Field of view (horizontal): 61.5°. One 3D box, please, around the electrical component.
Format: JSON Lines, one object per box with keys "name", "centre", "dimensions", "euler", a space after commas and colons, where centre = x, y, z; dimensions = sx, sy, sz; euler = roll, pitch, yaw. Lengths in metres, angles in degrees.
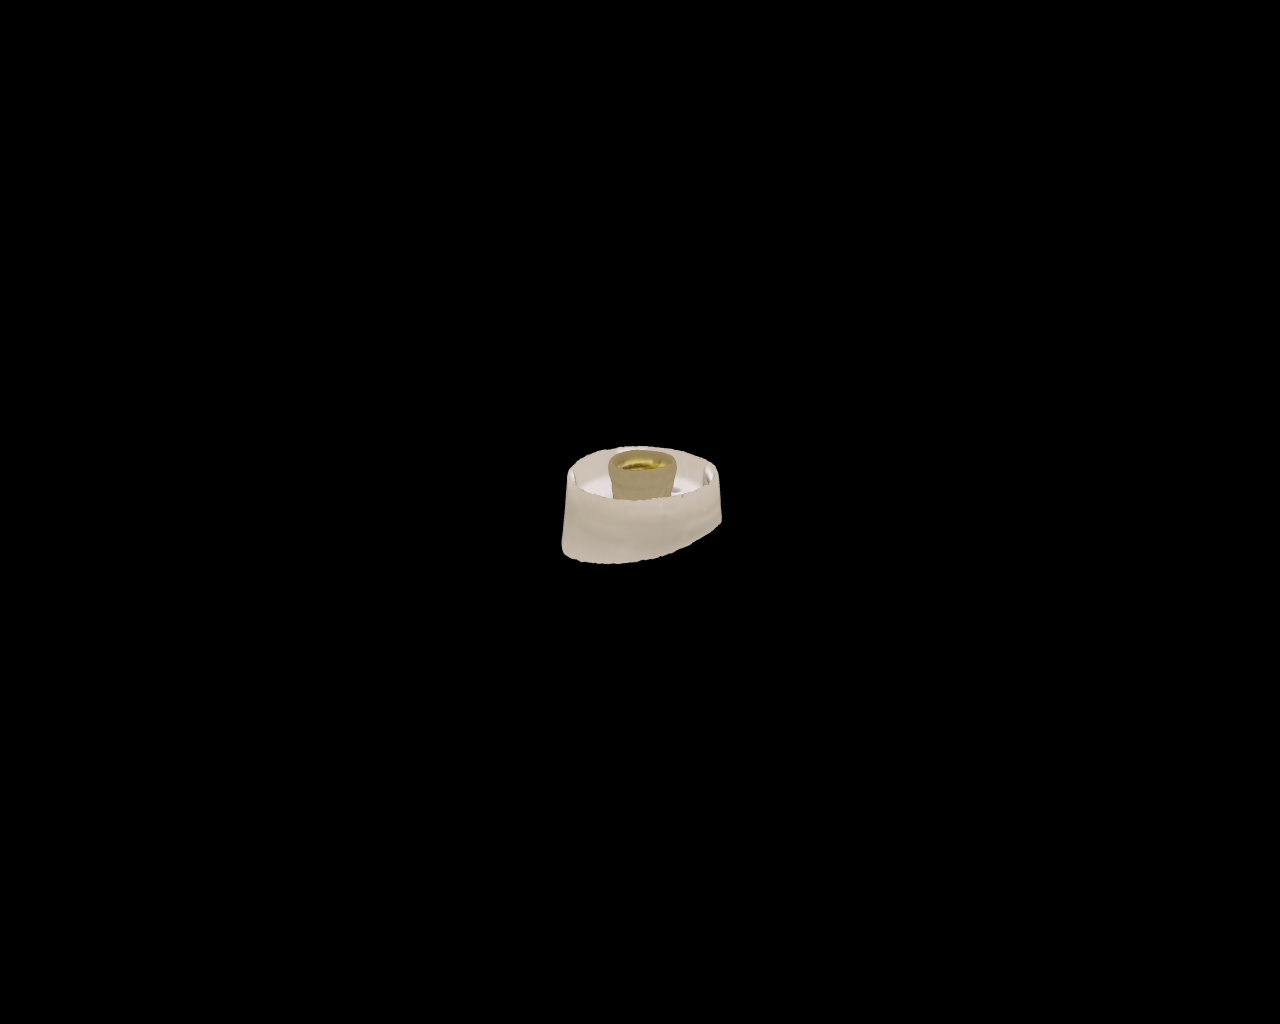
{"name": "electrical component", "centre": [0.001, -0.003, 0.650], "dimensions": [0.099, 0.064, 0.099], "euler": [0, 24, 0]}
